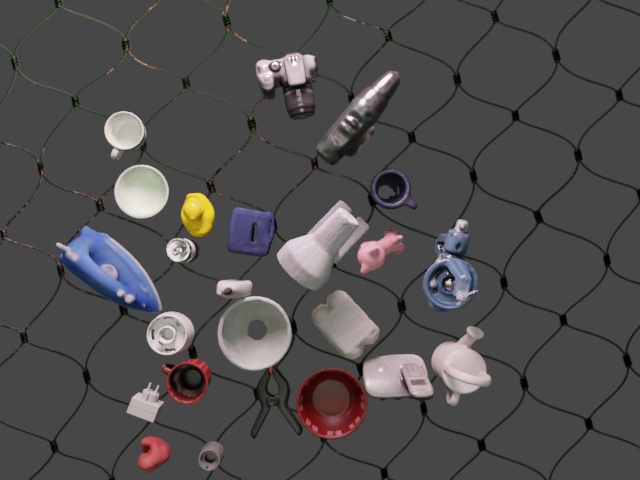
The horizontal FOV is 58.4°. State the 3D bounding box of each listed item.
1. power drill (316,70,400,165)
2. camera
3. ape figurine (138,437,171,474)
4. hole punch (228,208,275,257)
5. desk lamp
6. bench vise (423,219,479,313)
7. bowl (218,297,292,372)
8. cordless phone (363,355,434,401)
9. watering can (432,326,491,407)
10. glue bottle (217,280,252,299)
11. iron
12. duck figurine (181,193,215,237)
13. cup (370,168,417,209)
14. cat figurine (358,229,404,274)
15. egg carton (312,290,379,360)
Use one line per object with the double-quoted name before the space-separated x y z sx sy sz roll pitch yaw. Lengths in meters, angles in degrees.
"power drill" 0.081 -0.257 1.258 0.075 0.208 0.230 41 88 1
"camera" -0.068 -0.349 1.312 0.143 0.100 0.137 -10 89 -1
"ape figurine" -0.381 0.490 1.291 0.076 0.092 0.078 11 88 0
"hole punch" -0.156 -0.019 1.307 0.101 0.091 0.109 7 89 -1
"desk lamp" 0.011 0.004 1.248 0.118 0.213 0.203 42 88 1
"bench vise" 0.285 0.060 1.248 0.121 0.219 0.207 -6 89 -1
"bowl" -0.146 0.210 1.310 0.167 0.074 0.167 0 89 -1
"cordless phone" 0.172 0.313 1.258 0.147 0.185 0.094 -7 89 -1
"watering can" 0.312 0.278 1.257 0.101 0.194 0.173 -6 89 -1
"glue bottle" -0.195 0.109 1.263 0.078 0.173 0.037 2 88 0
"iron" -0.468 0.083 1.275 0.258 0.141 0.119 39 88 0
"duck figurine" -0.285 -0.059 1.309 0.077 0.086 0.105 -7 89 -1
"cup" 0.168 -0.106 1.313 0.118 0.095 0.092 34 88 0
"cat figurine" 0.134 0.025 1.298 0.128 0.117 0.067 -31 89 -1
"egg carton" 0.057 0.196 1.317 0.107 0.069 0.150 -44 90 -2
